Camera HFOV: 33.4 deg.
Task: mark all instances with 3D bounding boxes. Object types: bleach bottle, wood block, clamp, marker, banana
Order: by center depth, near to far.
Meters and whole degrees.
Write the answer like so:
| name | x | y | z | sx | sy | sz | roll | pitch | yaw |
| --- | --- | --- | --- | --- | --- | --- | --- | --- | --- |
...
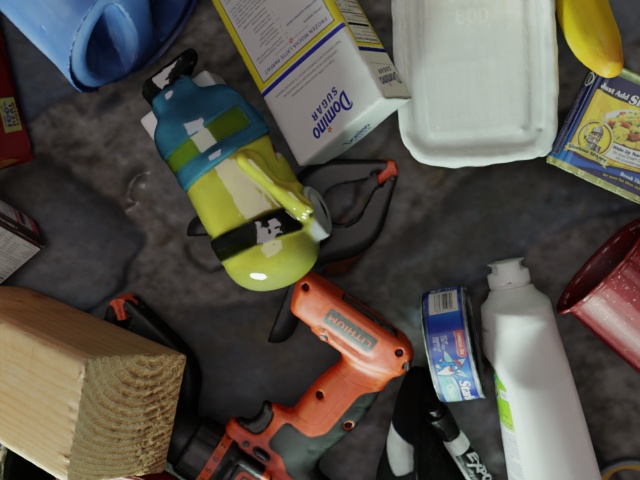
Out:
| name | x | y | z | sx | sy | sz | roll | pitch | yaw |
| --- | --- | --- | --- | --- | --- | --- | --- | --- | --- |
| banana | 0.192 | -0.203 | 0.767 | 0.037 | 0.070 | 0.198 | 7 | 78 | -14 |
| bleach bottle | 0.163 | 0.138 | 0.778 | 0.068 | 0.102 | 0.251 | -12 | 91 | -5 |
| wood block | -0.206 | 0.101 | 0.799 | 0.206 | 0.090 | 0.091 | 16 | 97 | 41 |
| marker | 0.114 | 0.170 | 0.806 | 0.020 | 0.020 | 0.121 | -29 | 113 | 10 |
| clamp | -0.005 | 0.001 | 0.834 | 0.171 | 0.039 | 0.120 | -27 | 102 | 11 |
| clamp | -0.143 | 0.150 | 0.865 | 0.165 | 0.036 | 0.210 | -20 | 93 | 10 |

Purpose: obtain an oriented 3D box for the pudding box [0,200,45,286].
| name | x | y | z | sx | sy | sz | roll | pitch | yaw |
| --- | --- | --- | --- | --- | --- | --- | --- | --- | --- |
| pudding box | -0.294 | 0.011 | 0.857 | 0.113 | 0.090 | 0.039 | -38 | 52 | 10 |

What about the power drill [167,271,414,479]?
| name | x | y | z | sx | sy | sz | roll | pitch | yaw |
| --- | --- | --- | --- | --- | --- | --- | --- | --- | --- |
| power drill | -0.032 | 0.119 | 0.808 | 0.184 | 0.057 | 0.188 | 33 | 98 | -2 |

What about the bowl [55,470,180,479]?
| name | x | y | z | sx | sy | sz | roll | pitch | yaw |
| --- | --- | --- | --- | --- | --- | --- | --- | --- | --- |
| bowl | -0.146 | 0.222 | 0.818 | 0.162 | 0.055 | 0.162 | 4 | 120 | 7 |

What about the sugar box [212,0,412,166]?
| name | x | y | z | sx | sy | sz | roll | pitch | yaw |
| --- | --- | --- | --- | --- | --- | --- | --- | --- | --- |
| sugar box | -0.013 | -0.153 | 0.795 | 0.093 | 0.048 | 0.176 | -35 | 77 | 34 |

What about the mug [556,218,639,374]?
| name | x | y | z | sx | sy | sz | roll | pitch | yaw |
| --- | --- | --- | --- | --- | --- | --- | --- | --- | --- |
| mug | 0.240 | 0.035 | 0.766 | 0.081 | 0.093 | 0.117 | 41 | 102 | 1 |

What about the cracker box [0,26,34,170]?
| name | x | y | z | sx | sy | sz | roll | pitch | yaw |
| --- | --- | --- | --- | --- | --- | --- | --- | --- | --- |
| cracker box | -0.304 | -0.131 | 0.789 | 0.072 | 0.213 | 0.164 | -15 | 90 | 11 |

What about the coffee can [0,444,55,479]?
| name | x | y | z | sx | sy | sz | roll | pitch | yaw |
| --- | --- | --- | --- | --- | --- | --- | --- | --- | --- |
| coffee can | -0.296 | 0.211 | 0.862 | 0.140 | 0.102 | 0.103 | -12 | 91 | 10 |

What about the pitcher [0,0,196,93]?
| name | x | y | z | sx | sy | sz | roll | pitch | yaw |
| --- | --- | --- | --- | --- | --- | --- | --- | --- | --- |
| pitcher | -0.212 | -0.241 | 0.802 | 0.243 | 0.145 | 0.149 | 42 | 92 | 12 |

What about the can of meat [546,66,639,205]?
| name | x | y | z | sx | sy | sz | roll | pitch | yaw |
| --- | --- | --- | --- | --- | --- | --- | --- | --- | --- |
| can of meat | 0.227 | -0.075 | 0.780 | 0.102 | 0.057 | 0.084 | 26 | 98 | 8 |

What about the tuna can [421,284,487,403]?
| name | x | y | z | sx | sy | sz | roll | pitch | yaw |
| --- | --- | --- | --- | --- | --- | --- | --- | --- | --- |
| tuna can | 0.100 | 0.077 | 0.795 | 0.034 | 0.086 | 0.086 | -11 | 91 | 11 |

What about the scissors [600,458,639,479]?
| name | x | y | z | sx | sy | sz | roll | pitch | yaw |
| --- | --- | --- | --- | --- | --- | --- | --- | --- | --- |
| scissors | 0.295 | 0.182 | 0.801 | 0.202 | 0.016 | 0.096 | -31 | 88 | 10 |
